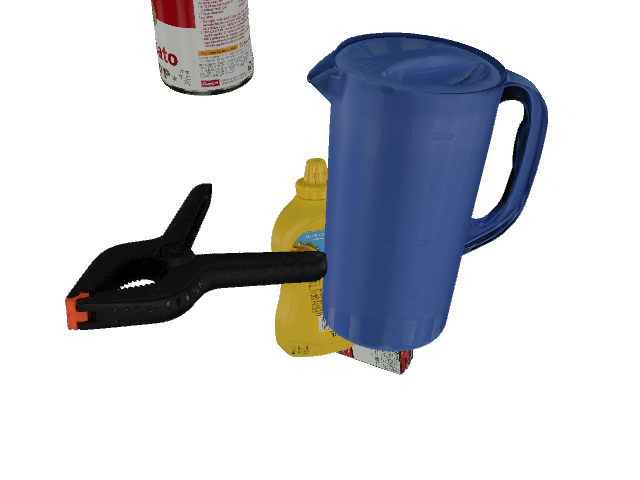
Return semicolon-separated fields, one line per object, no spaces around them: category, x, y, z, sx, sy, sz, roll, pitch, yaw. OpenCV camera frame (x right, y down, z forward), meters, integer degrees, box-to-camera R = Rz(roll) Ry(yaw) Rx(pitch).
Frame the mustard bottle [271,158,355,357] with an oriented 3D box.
mustard bottle;0.000;0.014;1.039;0.096;0.192;0.058;-11;23;-22

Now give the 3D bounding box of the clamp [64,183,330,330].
clamp;-0.121;0.016;0.873;0.209;0.036;0.165;-21;39;-32

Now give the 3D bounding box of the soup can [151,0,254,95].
soup can;-0.080;-0.158;0.718;0.068;0.102;0.068;-1;37;0

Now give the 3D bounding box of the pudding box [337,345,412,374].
pudding box;0.051;0.101;1.249;0.114;0.090;0.039;16;47;23

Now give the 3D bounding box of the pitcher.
pitcher;0.075;-0.035;0.860;0.149;0.243;0.144;27;35;33
